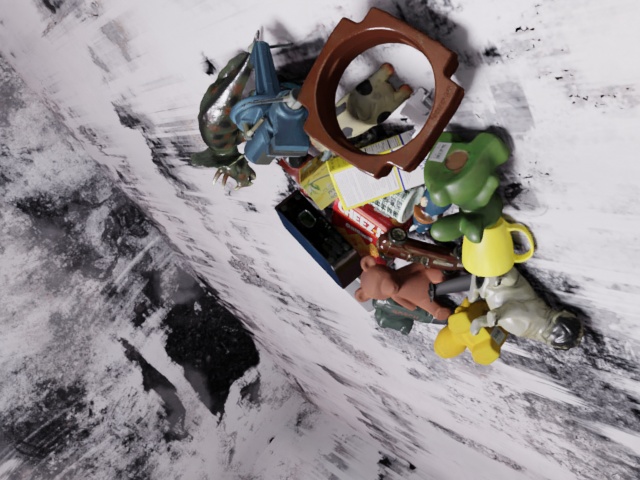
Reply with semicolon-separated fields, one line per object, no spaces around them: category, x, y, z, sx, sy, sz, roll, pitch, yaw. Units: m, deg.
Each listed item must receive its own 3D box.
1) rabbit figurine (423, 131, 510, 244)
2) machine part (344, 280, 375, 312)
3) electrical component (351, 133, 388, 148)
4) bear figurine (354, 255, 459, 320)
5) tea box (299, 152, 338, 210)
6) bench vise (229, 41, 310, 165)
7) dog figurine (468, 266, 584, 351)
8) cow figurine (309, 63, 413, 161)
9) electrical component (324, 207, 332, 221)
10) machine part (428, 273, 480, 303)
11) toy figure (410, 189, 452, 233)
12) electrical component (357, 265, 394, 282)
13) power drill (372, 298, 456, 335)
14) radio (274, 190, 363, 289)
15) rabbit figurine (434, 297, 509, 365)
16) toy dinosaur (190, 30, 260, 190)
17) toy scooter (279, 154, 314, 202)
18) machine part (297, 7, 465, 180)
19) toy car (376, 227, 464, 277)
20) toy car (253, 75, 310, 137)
rabbit figurine;0.245;-0.067;0.851;0.121;0.159;0.170;4;152;42
machine part;0.099;0.114;1.475;0.243;0.079;0.079;45;157;-3
electrical component;0.086;-0.170;0.985;0.045;0.078;0.102;58;165;-13
bear figurine;0.184;0.099;1.173;0.196;0.120;0.132;9;-172;-32
tea box;0.016;-0.129;1.055;0.068;0.098;0.170;49;-169;-15
bench vise;-0.089;-0.243;0.918;0.223;0.129;0.240;130;132;-70
dog figurine;0.390;0.113;1.005;0.191;0.172;0.121;7;169;-7
cow figurine;0.052;-0.206;0.911;0.085;0.127;0.195;51;154;-12
electrical component;0.032;-0.026;1.373;0.075;0.048;0.119;23;153;37
machine part;0.289;0.094;1.099;0.139;0.039;0.084;-15;138;13
toy figure;0.210;-0.062;0.998;0.064;0.058;0.154;18;153;-3
electrical component;0.136;0.079;1.376;0.115;0.058;0.134;40;158;-1
power drill;0.232;0.186;1.342;0.232;0.086;0.207;17;166;-4
radio;-0.003;-0.004;1.220;0.230;0.073;0.131;45;170;24
rabbit figurine;0.314;0.193;1.163;0.122;0.162;0.173;41;136;0
toy dinosaur;-0.200;-0.259;1.146;0.131;0.192;0.404;35;158;12
toy scooter;-0.041;-0.159;1.213;0.183;0.075;0.135;45;179;-34
machine part;0.087;-0.205;0.771;0.201;0.201;0.087;36;-164;14
toy car;0.212;0.030;1.089;0.202;0.053;0.089;16;149;-5
toy car;-0.053;-0.250;1.060;0.162;0.109;0.103;19;175;22
